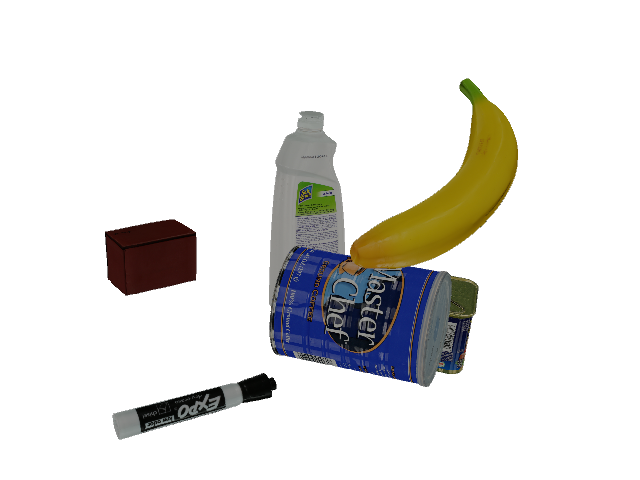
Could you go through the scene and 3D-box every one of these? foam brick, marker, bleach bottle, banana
[{"bbox_3d":[-0.168,0.015,1.058,0.078,0.051,0.053,-12,23,-28],"label":"foam brick"},{"bbox_3d":[-0.089,0.118,0.769,0.121,0.020,0.020,-13,5,-21],"label":"marker"},{"bbox_3d":[-0.011,-0.034,1.317,0.102,0.251,0.068,-9,22,-32],"label":"bleach bottle"},{"bbox_3d":[0.091,-0.036,0.737,0.070,0.037,0.197,23,50,15],"label":"banana"}]

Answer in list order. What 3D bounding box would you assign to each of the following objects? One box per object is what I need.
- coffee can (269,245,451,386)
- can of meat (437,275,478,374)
[{"bbox_3d":[0.037,0.066,0.953,0.140,0.103,0.102,10,3,16],"label":"coffee can"},{"bbox_3d":[0.156,0.102,1.300,0.057,0.084,0.102,10,24,7],"label":"can of meat"}]
